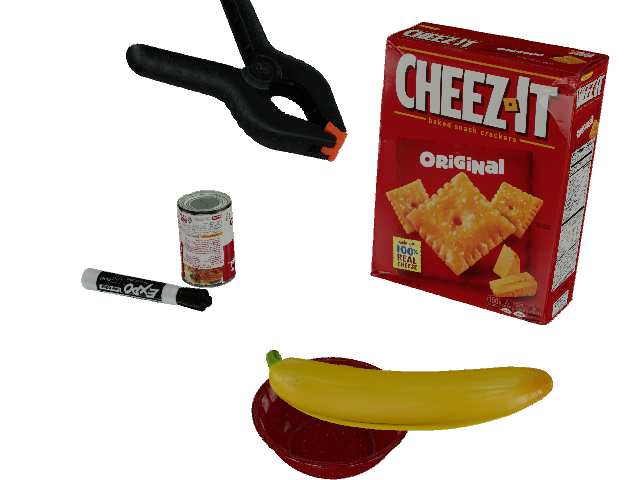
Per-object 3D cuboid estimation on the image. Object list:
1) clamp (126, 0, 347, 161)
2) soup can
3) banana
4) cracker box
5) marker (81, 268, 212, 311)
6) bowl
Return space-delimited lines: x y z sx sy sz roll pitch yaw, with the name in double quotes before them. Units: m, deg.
"clamp" -0.047 -0.130 0.808 0.171 0.120 0.039 33 -25 -1
"soup can" -0.140 -0.003 1.309 0.068 0.102 0.068 -1 26 0
"banana" 0.047 0.094 0.688 0.198 0.037 0.069 4 32 17
"cracker box" 0.130 -0.054 0.864 0.164 0.214 0.072 17 29 28
"marker" -0.148 0.042 0.910 0.121 0.020 0.020 9 3 21
"bowl" 0.012 0.190 1.082 0.162 0.055 0.162 -1 33 0
